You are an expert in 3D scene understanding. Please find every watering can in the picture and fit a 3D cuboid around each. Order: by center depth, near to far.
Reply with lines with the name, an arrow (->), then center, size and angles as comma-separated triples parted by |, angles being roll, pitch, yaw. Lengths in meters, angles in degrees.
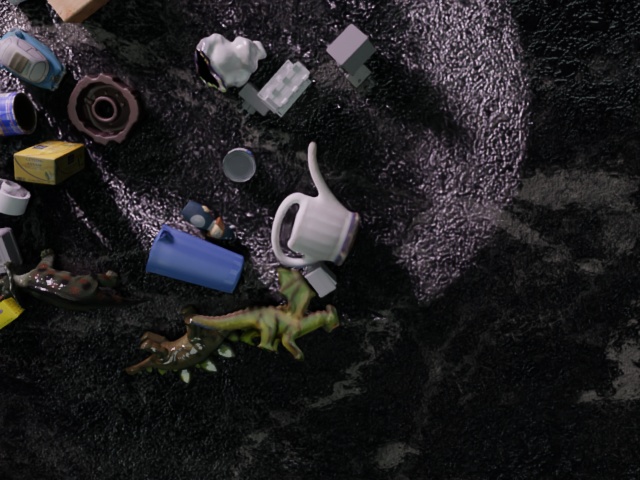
watering can -> 0.004, -0.069, 1.364 | 0.224, 0.106, 0.343 | 18, 109, -9

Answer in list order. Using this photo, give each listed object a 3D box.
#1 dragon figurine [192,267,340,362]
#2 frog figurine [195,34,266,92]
dragon figurine -> -0.124, 0.193, 1.445 | 0.408, 0.121, 0.245 | 25, 76, -18
frog figurine -> -0.218, -0.441, 1.250 | 0.162, 0.121, 0.137 | -43, 99, -25
